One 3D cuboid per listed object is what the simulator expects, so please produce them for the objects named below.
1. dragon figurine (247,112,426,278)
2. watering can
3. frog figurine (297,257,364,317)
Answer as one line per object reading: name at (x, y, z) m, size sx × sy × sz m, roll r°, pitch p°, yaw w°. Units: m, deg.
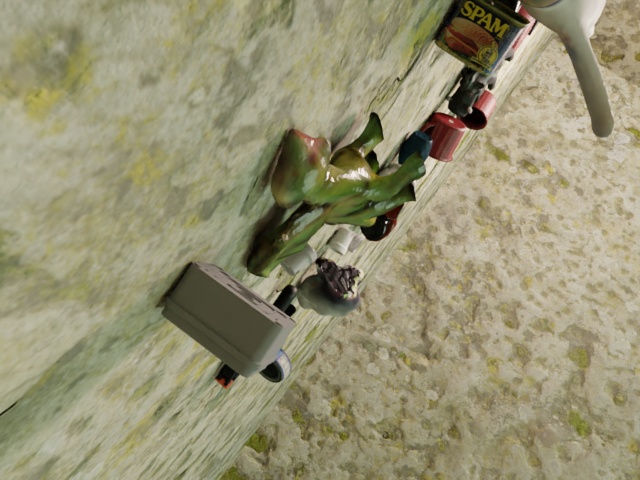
dragon figurine at (0.002, -0.034, 0.679) m, size 0.244 × 0.123 × 0.403 m, roll -33°, pitch 162°, yaw -13°
watering can at (0.318, -0.310, 0.666) m, size 0.103 × 0.350 × 0.225 m, roll -16°, pitch 172°, yaw 39°
frog figurine at (0.012, 0.120, 1.088) m, size 0.138 × 0.125 × 0.156 m, roll -3°, pitch 148°, yaw -32°
